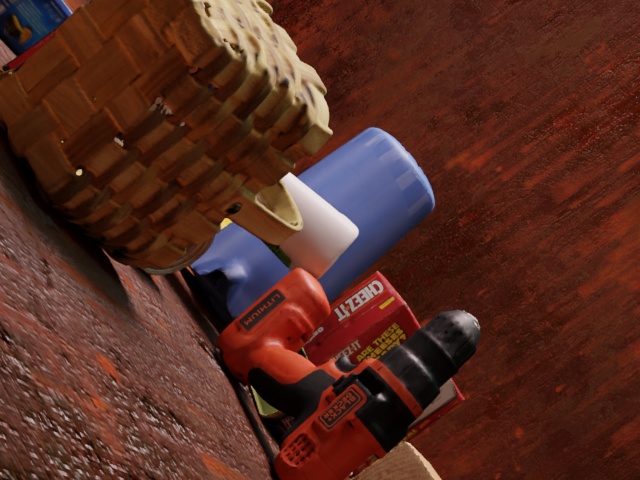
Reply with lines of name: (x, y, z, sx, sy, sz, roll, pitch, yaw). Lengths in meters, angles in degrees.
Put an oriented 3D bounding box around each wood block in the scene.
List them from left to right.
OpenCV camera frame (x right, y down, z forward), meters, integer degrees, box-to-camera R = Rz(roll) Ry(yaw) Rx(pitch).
wood block: (0.084, 0.264, 1.022, 0.091, 0.090, 0.206, 54, -1, 20)

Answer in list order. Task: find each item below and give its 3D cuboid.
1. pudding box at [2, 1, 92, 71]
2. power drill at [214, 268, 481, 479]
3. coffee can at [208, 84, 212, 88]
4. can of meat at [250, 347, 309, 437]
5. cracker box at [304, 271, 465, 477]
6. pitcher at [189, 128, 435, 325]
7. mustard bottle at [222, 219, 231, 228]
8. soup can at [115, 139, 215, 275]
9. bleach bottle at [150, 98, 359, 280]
pudding box: (-0.195, -0.140, 0.854, 0.039, 0.090, 0.113, 54, -1, 0)
power drill: (0.012, 0.092, 0.827, 0.057, 0.184, 0.188, 56, -10, -34)
coffee can: (-0.121, -0.094, 1.215, 0.103, 0.140, 0.103, 35, 3, -2)
can of meat: (-0.013, 0.151, 0.933, 0.084, 0.057, 0.102, 58, -1, -21)
cracker box: (0.052, 0.157, 1.204, 0.072, 0.164, 0.213, 52, -3, 46)
pitcher: (-0.007, 0.001, 1.078, 0.145, 0.242, 0.149, 56, -8, -27)
mustard bottle: (-0.147, -0.037, 1.324, 0.191, 0.058, 0.096, 55, 16, -15)
soup can: (-0.132, -0.032, 0.827, 0.102, 0.068, 0.068, 55, 0, 29)
bleach bottle: (-0.080, -0.067, 0.943, 0.251, 0.068, 0.102, 43, -8, -1)
